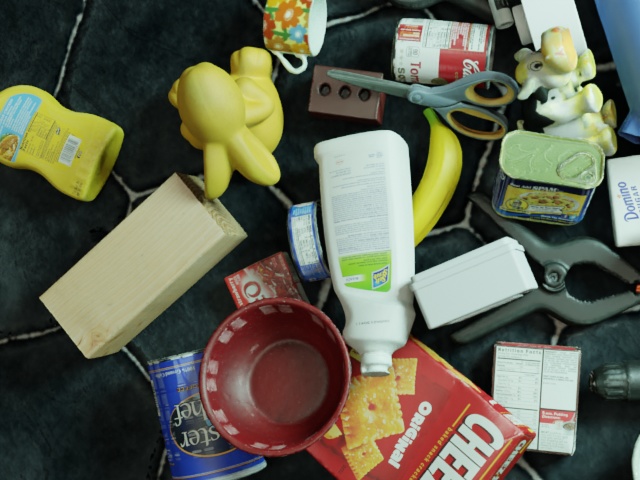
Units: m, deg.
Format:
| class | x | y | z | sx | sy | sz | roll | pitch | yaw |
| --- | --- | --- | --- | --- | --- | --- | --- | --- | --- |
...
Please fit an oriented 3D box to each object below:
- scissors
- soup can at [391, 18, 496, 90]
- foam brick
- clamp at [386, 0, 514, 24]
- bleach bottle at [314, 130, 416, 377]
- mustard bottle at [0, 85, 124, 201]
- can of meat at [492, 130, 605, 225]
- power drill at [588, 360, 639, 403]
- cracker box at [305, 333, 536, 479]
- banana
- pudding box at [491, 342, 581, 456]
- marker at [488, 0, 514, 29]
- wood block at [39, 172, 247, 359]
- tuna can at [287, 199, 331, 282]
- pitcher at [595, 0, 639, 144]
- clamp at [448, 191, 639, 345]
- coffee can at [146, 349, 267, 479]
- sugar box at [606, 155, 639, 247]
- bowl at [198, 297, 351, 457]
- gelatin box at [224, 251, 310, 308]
| class | x | y | z | sx | sy | sz | roll | pitch | yaw |
| --- | --- | --- | --- | --- | --- | --- | --- | --- | --- |
| scissors | 0.116 | -0.160 | 1.100 | 0.201 | 0.016 | 0.096 | 23 | 137 | -17 |
| soup can | 0.131 | -0.197 | 1.128 | 0.102 | 0.068 | 0.068 | 7 | 90 | 12 |
| foam brick | 0.031 | -0.157 | 1.157 | 0.078 | 0.051 | 0.053 | 8 | 90 | 12 |
| clamp | 0.131 | -0.296 | 1.147 | 0.171 | 0.039 | 0.120 | 10 | 77 | 11 |
| bleach bottle | 0.047 | 0.016 | 1.100 | 0.103 | 0.068 | 0.251 | -10 | 69 | 24 |
| mustard bottle | -0.328 | -0.124 | 1.226 | 0.192 | 0.058 | 0.096 | 25 | 93 | 11 |
| can of meat | 0.228 | -0.060 | 1.083 | 0.102 | 0.084 | 0.057 | 9 | 61 | 6 |
| power drill | 0.361 | 0.076 | 1.058 | 0.184 | 0.057 | 0.188 | -3 | 108 | 4 |
| cracker box | 0.086 | 0.196 | 1.105 | 0.214 | 0.072 | 0.164 | 39 | 96 | 25 |
| banana | 0.103 | -0.041 | 1.150 | 0.070 | 0.037 | 0.198 | 28 | 92 | 37 |
| pudding box | 0.225 | 0.165 | 1.117 | 0.090 | 0.039 | 0.113 | 3 | 87 | 14 |
| marker | 0.175 | -0.278 | 1.108 | 0.020 | 0.020 | 0.121 | -17 | 79 | 11 |
| wood block | -0.193 | 0.029 | 1.180 | 0.206 | 0.090 | 0.091 | -42 | 81 | 8 |
| tuna can | -0.008 | 0.001 | 1.144 | 0.034 | 0.086 | 0.086 | -11 | 87 | 12 |
| pitcher | 0.353 | -0.225 | 1.058 | 0.145 | 0.148 | 0.243 | -28 | 78 | 50 |
| clamp | 0.240 | 0.030 | 1.118 | 0.210 | 0.036 | 0.164 | 0 | 87 | 13 |
| coffee can | -0.123 | 0.189 | 1.155 | 0.103 | 0.102 | 0.140 | -14 | 86 | 11 |
| sugar box | 0.386 | -0.047 | 1.085 | 0.176 | 0.048 | 0.093 | -6 | 88 | 15 |
| bowl | -0.040 | 0.142 | 1.093 | 0.162 | 0.055 | 0.162 | -4 | 75 | 16 |
| gelatin box | -0.054 | 0.067 | 1.180 | 0.073 | 0.030 | 0.089 | -25 | 84 | 10 |
